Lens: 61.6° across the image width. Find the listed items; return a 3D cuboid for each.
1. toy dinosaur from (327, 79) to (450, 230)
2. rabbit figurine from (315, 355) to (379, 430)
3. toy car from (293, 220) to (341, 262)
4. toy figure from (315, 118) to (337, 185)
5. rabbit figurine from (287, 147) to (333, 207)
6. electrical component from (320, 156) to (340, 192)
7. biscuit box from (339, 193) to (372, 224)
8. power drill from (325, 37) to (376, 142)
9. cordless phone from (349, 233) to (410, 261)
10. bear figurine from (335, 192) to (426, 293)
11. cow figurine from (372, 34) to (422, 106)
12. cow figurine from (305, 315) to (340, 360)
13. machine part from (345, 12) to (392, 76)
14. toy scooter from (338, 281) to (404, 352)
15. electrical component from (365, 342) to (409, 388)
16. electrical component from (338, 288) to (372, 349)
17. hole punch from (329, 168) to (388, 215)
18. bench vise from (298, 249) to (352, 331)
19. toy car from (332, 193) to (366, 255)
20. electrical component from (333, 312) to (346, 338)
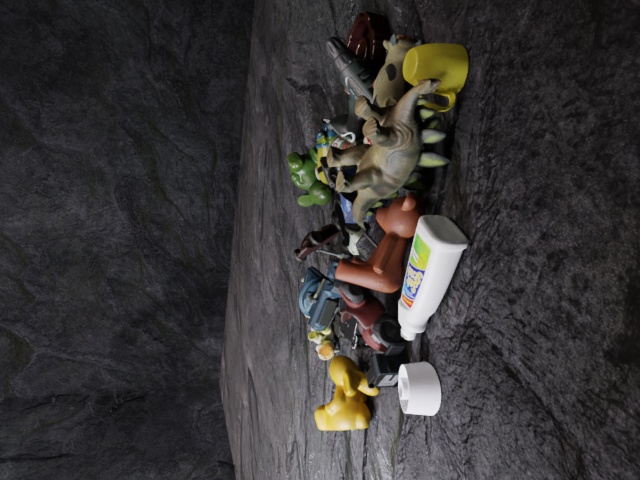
[{"bbox_3d":[0.120,-0.136,0.997,0.471,0.198,0.105,124,142,-59],"label":"toy dinosaur"},{"bbox_3d":[0.060,0.357,1.272,0.162,0.122,0.173,139,131,-59],"label":"rabbit figurine"},{"bbox_3d":[-0.003,-0.004,1.410,0.053,0.202,0.089,51,124,6],"label":"toy car"},{"bbox_3d":[0.030,-0.241,1.473,0.089,0.082,0.180,-161,76,-73],"label":"toy figure"},{"bbox_3d":[-0.026,-0.164,1.589,0.170,0.121,0.159,62,152,30],"label":"rabbit figurine"},{"bbox_3d":[0.032,-0.174,1.323,0.102,0.045,0.078,-115,2,-59],"label":"electrical component"},{"bbox_3d":[0.082,-0.137,1.331,0.059,0.063,0.203,116,151,-53],"label":"biscuit box"},{"bbox_3d":[0.076,-0.326,1.247,0.232,0.086,0.207,51,150,18],"label":"power drill"},{"bbox_3d":[0.140,0.004,1.154,0.147,0.089,0.184,-124,50,-62],"label":"cordless phone"},{"bbox_3d":[0.123,-0.003,1.029,0.120,0.132,0.195,-4,-72,-67],"label":"bear figurine"},{"bbox_3d":[0.150,-0.325,1.085,0.127,0.085,0.195,129,153,-76],"label":"cow figurine"},{"bbox_3d":[0.010,0.272,1.497,0.098,0.068,0.167,66,-171,-47],"label":"cow figurine"},{"bbox_3d":[0.113,-0.444,1.275,0.179,0.056,0.179,-179,90,-71],"label":"machine part"},{"bbox_3d":[0.097,0.171,1.154,0.184,0.075,0.135,49,153,7],"label":"toy scooter"},{"bbox_3d":[0.145,0.257,1.096,0.119,0.075,0.048,117,150,-47],"label":"electrical component"},{"bbox_3d":[0.090,0.178,1.292,0.134,0.058,0.114,-123,40,-59],"label":"electrical component"},{"bbox_3d":[0.100,-0.130,1.198,0.116,0.092,0.142,35,167,40],"label":"hole punch"},{"bbox_3d":[0.006,0.120,1.462,0.241,0.129,0.223,-146,64,-65],"label":"bench vise"},{"bbox_3d":[0.073,-0.047,1.367,0.202,0.056,0.073,-106,19,-46],"label":"toy car"},{"bbox_3d":[0.056,0.226,1.447,0.094,0.021,0.063,-141,55,-69],"label":"electrical component"}]
